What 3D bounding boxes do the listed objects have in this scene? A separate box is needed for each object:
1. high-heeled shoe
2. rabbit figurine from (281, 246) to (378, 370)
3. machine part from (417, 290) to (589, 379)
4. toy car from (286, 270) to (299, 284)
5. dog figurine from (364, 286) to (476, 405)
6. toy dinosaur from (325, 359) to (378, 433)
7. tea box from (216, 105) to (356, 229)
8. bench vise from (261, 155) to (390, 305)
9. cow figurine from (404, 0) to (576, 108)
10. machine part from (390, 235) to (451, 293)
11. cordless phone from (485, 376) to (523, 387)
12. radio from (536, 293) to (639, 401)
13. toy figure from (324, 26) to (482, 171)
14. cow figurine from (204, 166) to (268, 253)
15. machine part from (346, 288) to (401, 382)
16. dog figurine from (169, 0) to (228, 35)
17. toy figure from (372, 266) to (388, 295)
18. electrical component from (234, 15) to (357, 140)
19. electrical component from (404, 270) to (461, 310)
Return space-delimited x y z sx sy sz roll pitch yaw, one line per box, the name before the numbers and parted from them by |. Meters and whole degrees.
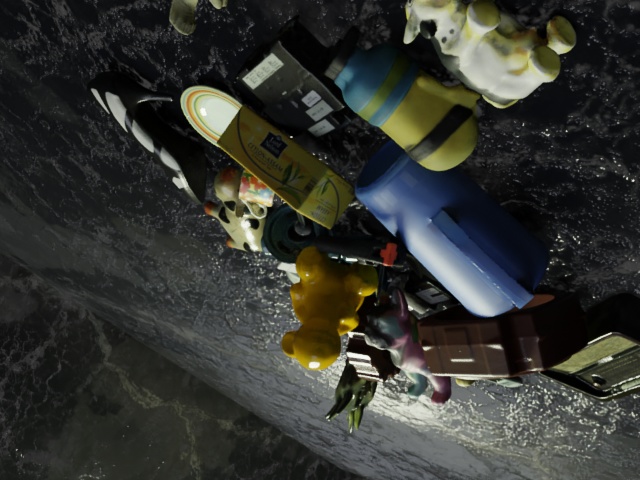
high-heeled shoe | -0.275 -0.154 0.868 0.145 0.086 0.248 7 135 13
rabbit figurine | -0.004 0.117 0.777 0.122 0.173 0.162 22 129 -9
machine part | 0.263 0.137 0.785 0.201 0.201 0.087 -16 87 50
toy car | -0.010 0.093 1.036 0.202 0.056 0.073 45 168 32
dog figurine | 0.177 0.162 0.927 0.219 0.191 0.108 63 161 -10
toy dinosaur | 0.093 0.367 1.331 0.105 0.198 0.470 20 154 7
tea box | -0.043 -0.095 0.701 0.170 0.068 0.098 41 -172 31
bench vise | 0.001 -0.012 0.851 0.224 0.129 0.240 15 154 17
cow figurine | 0.133 -0.189 0.487 0.167 0.068 0.098 32 158 -8
machine part | 0.160 0.034 0.828 0.084 0.039 0.139 54 170 -27
cordless phone | 0.301 0.256 1.088 0.184 0.089 0.146 24 152 -3
radio | 0.445 0.172 0.820 0.131 0.073 0.229 25 153 5
toy figure | 0.087 -0.145 0.571 0.180 0.089 0.082 28 -169 -11
cow figurine | -0.132 -0.048 0.937 0.127 0.085 0.194 18 150 29
machine part | 0.114 0.179 1.020 0.056 0.179 0.179 2 144 33
dog figurine | -0.094 -0.304 0.472 0.191 0.121 0.172 -25 128 40
toy figure | 0.043 0.065 0.975 0.154 0.057 0.064 9 -178 -4
electrical component | -0.020 -0.182 0.638 0.134 0.058 0.115 40 152 -25
electrical component | 0.204 0.071 0.888 0.075 0.048 0.119 34 153 -16
